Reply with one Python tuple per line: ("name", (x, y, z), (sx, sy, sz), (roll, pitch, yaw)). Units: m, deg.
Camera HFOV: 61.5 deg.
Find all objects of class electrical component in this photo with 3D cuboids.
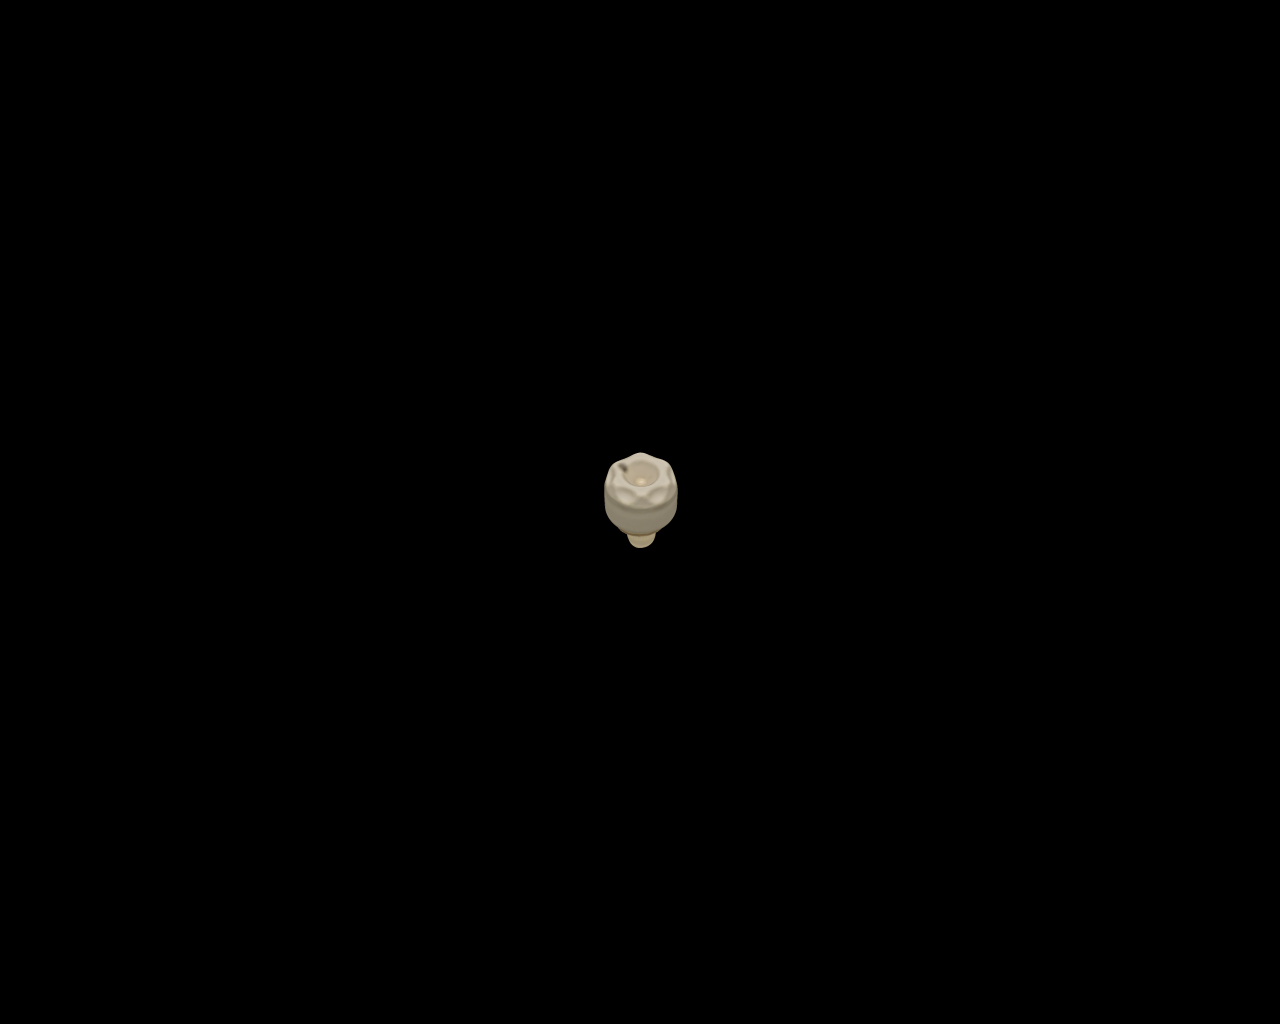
("electrical component", (0.001, -0.003, 0.650), (0.043, 0.043, 0.062), (0, -44, 0))
